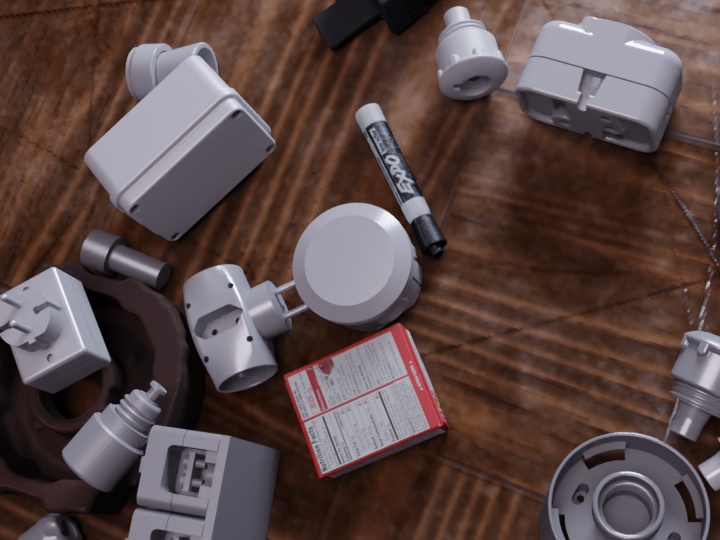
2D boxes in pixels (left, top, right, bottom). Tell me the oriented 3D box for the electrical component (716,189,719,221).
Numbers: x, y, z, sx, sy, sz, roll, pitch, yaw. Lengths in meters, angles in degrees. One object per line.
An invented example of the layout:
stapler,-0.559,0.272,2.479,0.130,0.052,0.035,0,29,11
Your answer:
electrical component,0.246,-0.047,0.653,0.055,0.047,0.055,-4,74,16

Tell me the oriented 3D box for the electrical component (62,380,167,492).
electrical component,-0.152,0.103,0.678,0.040,0.040,0.078,39,87,22

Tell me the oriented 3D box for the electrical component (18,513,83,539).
electrical component,-0.222,0.195,0.735,0.061,0.035,0.035,-38,68,7

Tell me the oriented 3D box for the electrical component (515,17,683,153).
electrical component,0.157,-0.122,0.697,0.095,0.054,0.059,21,82,21

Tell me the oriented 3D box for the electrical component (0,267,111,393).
electrical component,-0.207,0.035,0.693,0.047,0.076,0.065,-28,69,5

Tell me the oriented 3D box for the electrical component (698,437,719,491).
electrical component,0.227,0.104,0.620,0.062,0.048,0.048,-36,68,12

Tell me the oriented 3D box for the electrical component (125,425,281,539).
electrical component,-0.106,0.179,0.674,0.062,0.089,0.150,5,77,18

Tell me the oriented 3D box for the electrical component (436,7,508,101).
electrical component,0.072,-0.151,0.737,0.048,0.048,0.062,-17,64,12

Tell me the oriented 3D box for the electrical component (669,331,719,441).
electrical component,0.204,0.070,0.636,0.048,0.048,0.062,26,91,21

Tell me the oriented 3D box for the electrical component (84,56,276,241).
electrical component,-0.125,-0.083,0.759,0.113,0.078,0.057,-42,65,2

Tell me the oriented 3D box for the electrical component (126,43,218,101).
electrical component,-0.139,-0.146,0.798,0.055,0.045,0.045,2,76,18

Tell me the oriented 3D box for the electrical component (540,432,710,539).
electrical component,0.155,0.147,0.631,0.099,0.064,0.099,-4,62,8

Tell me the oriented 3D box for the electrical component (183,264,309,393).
electrical component,-0.072,0.032,0.730,0.079,0.043,0.077,-25,69,8

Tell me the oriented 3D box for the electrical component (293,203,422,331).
electrical component,0.000,0.000,0.712,0.080,0.051,0.080,-4,74,16
